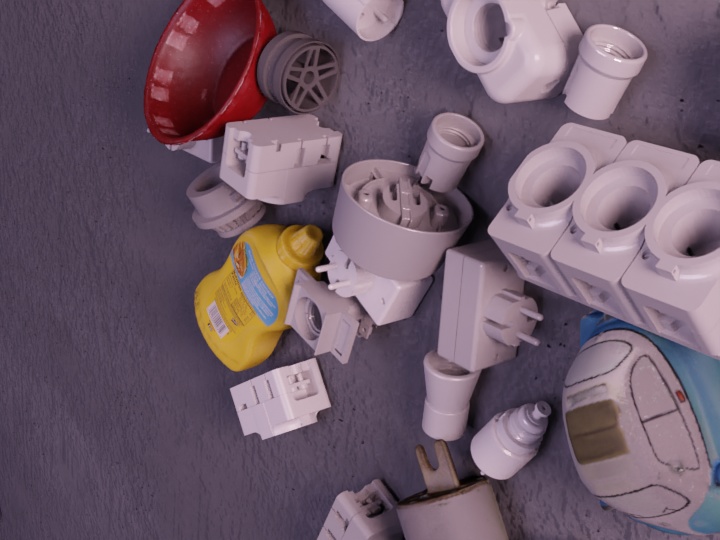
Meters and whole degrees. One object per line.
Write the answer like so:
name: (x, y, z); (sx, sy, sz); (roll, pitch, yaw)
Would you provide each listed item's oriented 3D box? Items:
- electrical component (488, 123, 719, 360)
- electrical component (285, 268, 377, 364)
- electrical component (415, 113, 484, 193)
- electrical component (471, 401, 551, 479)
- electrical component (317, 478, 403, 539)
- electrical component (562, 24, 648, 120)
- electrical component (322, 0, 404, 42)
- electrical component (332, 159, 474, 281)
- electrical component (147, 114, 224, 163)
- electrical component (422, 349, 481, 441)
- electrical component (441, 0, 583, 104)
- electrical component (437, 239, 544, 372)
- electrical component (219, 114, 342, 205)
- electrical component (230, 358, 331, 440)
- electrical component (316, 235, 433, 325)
electrical component: (0.160, -0.023, 0.622); (0.150, 0.089, 0.061); (25, 164, 45)
electrical component: (-0.022, 0.035, 0.900); (0.081, 0.064, 0.042); (43, 130, 35)
electrical component: (0.064, -0.084, 0.780); (0.040, 0.040, 0.046); (54, 142, 27)
electrical component: (0.112, 0.119, 0.776); (0.040, 0.040, 0.078); (58, 138, 22)
electrical component: (0.002, 0.237, 0.939); (0.055, 0.050, 0.089); (49, 134, 32)
electrical component: (0.149, -0.121, 0.662); (0.040, 0.040, 0.046); (51, 141, 29)
electrical component: (-0.007, -0.216, 0.826); (0.081, 0.043, 0.043); (50, 134, 31)
electrical component: (0.029, -0.041, 0.788); (0.099, 0.099, 0.064); (53, 142, 27)
electrical component: (-0.163, -0.133, 1.019); (0.083, 0.076, 0.047); (27, 121, 44)
electrical component: (0.068, 0.098, 0.826); (0.044, 0.044, 0.065); (34, 130, 41)
electrical component: (0.097, -0.158, 0.700); (0.054, 0.059, 0.095); (-42, 67, 48)
electrical component: (0.100, 0.031, 0.761); (0.076, 0.047, 0.083); (25, 119, 45)
electrical component: (-0.067, -0.092, 0.898); (0.050, 0.089, 0.055); (38, 128, 39)
electrical component: (-0.074, 0.123, 1.001); (0.089, 0.050, 0.055); (-27, 79, 51)
electrical component: (0.000, 0.000, 0.853); (0.083, 0.076, 0.047); (53, 136, 27)
